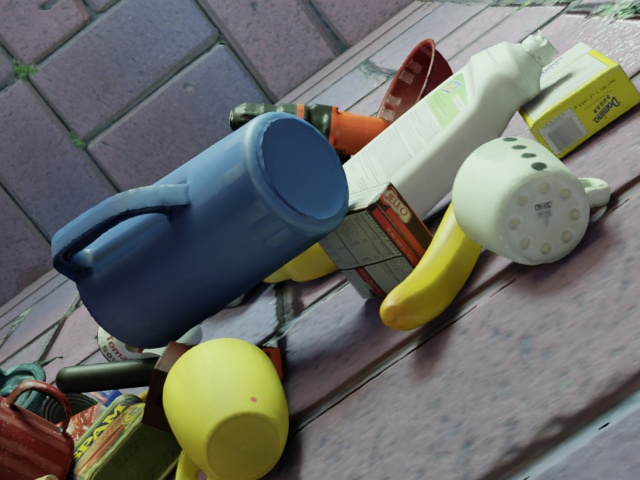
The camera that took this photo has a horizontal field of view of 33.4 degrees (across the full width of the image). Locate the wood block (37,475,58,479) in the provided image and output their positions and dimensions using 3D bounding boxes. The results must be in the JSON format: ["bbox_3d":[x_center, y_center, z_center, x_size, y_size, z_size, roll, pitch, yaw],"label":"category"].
[{"bbox_3d":[-0.257,0.257,0.809,0.207,0.090,0.090,-26,15,42],"label":"wood block"}]

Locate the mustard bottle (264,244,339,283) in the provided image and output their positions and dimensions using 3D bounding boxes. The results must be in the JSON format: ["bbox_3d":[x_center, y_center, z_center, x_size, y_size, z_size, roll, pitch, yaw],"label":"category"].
[{"bbox_3d":[-0.007,0.002,1.121,0.096,0.058,0.192,-46,15,-17],"label":"mustard bottle"}]

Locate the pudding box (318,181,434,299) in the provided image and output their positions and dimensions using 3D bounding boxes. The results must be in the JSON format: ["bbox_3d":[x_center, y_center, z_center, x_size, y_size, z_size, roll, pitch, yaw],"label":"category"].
[{"bbox_3d":[0.048,0.003,0.892,0.039,0.090,0.114,-44,14,-27],"label":"pudding box"}]

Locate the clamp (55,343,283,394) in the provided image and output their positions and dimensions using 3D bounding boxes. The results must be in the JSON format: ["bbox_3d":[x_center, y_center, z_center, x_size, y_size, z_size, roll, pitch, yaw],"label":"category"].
[{"bbox_3d":[-0.110,0.112,0.966,0.210,0.036,0.164,-6,1,33],"label":"clamp"}]

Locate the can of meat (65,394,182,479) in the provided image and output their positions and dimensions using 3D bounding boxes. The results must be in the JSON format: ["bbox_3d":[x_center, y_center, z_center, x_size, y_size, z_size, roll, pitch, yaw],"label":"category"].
[{"bbox_3d":[-0.163,0.181,0.892,0.102,0.057,0.084,-49,18,-21],"label":"can of meat"}]

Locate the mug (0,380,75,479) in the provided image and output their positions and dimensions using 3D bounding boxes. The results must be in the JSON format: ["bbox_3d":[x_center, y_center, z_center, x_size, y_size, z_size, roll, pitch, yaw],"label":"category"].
[{"bbox_3d":[-0.250,0.170,0.879,0.117,0.081,0.093,-56,23,0],"label":"mug"}]

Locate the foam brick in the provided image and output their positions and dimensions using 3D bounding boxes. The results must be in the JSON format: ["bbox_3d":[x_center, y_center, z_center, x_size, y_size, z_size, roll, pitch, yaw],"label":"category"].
[{"bbox_3d":[-0.095,0.123,0.847,0.051,0.078,0.053,-67,-7,-67],"label":"foam brick"}]

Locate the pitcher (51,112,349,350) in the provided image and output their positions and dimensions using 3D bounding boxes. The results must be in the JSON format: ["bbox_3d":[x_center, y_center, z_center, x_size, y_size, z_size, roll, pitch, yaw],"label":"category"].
[{"bbox_3d":[-0.100,-0.009,0.894,0.243,0.145,0.149,-31,11,40],"label":"pitcher"}]

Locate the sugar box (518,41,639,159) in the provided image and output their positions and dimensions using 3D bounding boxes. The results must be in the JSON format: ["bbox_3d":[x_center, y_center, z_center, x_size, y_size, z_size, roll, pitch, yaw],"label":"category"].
[{"bbox_3d":[0.231,-0.132,0.990,0.093,0.048,0.176,-35,9,13],"label":"sugar box"}]

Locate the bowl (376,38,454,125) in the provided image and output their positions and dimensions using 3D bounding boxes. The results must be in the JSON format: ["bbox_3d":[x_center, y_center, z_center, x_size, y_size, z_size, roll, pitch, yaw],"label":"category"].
[{"bbox_3d":[0.119,-0.159,1.285,0.162,0.055,0.162,-60,14,26],"label":"bowl"}]

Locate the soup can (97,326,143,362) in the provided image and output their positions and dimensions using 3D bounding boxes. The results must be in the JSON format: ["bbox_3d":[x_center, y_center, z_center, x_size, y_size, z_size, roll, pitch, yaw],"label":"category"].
[{"bbox_3d":[-0.213,0.107,1.285,0.102,0.068,0.068,-28,15,37],"label":"soup can"}]

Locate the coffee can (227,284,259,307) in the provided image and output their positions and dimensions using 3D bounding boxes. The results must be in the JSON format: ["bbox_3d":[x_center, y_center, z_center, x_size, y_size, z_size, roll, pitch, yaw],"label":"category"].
[{"bbox_3d":[-0.085,-0.004,1.255,0.140,0.103,0.103,-44,14,-29],"label":"coffee can"}]

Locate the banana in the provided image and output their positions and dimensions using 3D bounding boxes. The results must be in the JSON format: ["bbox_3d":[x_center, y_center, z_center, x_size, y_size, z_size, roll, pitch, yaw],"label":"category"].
[{"bbox_3d":[0.091,0.012,0.807,0.037,0.069,0.197,3,42,30],"label":"banana"}]

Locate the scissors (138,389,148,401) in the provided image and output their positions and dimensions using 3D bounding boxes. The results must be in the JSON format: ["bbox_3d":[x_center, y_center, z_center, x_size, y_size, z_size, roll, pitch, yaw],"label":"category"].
[{"bbox_3d":[-0.135,0.152,1.025,0.096,0.016,0.202,-42,14,-23],"label":"scissors"}]

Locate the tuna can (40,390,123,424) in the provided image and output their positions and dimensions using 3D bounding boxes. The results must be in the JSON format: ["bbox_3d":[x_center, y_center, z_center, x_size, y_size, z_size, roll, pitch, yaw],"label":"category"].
[{"bbox_3d":[-0.225,0.174,1.033,0.086,0.086,0.033,-30,12,29],"label":"tuna can"}]

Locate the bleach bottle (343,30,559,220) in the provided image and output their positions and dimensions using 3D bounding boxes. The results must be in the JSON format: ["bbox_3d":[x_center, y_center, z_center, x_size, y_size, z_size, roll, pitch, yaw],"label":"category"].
[{"bbox_3d":[0.117,-0.095,0.988,0.251,0.068,0.102,-41,39,16],"label":"bleach bottle"}]

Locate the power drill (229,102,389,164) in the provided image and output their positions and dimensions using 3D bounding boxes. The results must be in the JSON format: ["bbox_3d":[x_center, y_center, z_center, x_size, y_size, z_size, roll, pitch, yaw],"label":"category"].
[{"bbox_3d":[-0.021,-0.107,1.276,0.188,0.184,0.057,116,162,-73],"label":"power drill"}]

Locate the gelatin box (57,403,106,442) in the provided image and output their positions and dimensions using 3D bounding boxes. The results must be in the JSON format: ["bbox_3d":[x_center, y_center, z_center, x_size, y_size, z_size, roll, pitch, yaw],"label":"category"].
[{"bbox_3d":[-0.222,0.202,0.971,0.073,0.030,0.089,-28,42,29],"label":"gelatin box"}]
